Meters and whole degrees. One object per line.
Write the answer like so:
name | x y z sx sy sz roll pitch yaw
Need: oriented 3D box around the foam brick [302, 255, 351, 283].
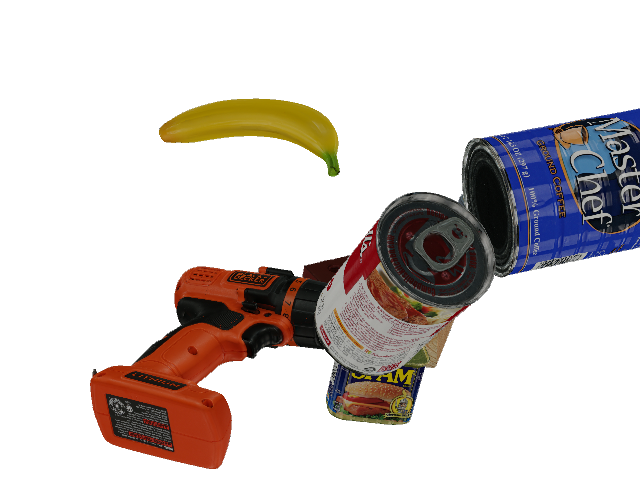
foam brick | 0.022 0.057 0.956 0.052 0.051 0.078 -13 35 -27

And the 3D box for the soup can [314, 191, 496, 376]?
soup can | 0.044 0.027 0.595 0.068 0.068 0.102 0 -28 -22

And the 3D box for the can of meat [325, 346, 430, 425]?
can of meat | 0.061 0.154 1.186 0.102 0.084 0.057 8 22 -11

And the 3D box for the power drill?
power drill | -0.056 0.082 0.755 0.185 0.057 0.187 6 27 27

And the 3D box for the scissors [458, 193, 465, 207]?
scissors | 0.164 -0.019 1.206 0.201 0.016 0.096 -12 40 -45

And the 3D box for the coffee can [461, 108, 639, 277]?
coffee can | 0.186 -0.036 0.776 0.140 0.103 0.103 -11 2 -9

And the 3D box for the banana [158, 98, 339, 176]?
banana | -0.061 -0.110 1.039 0.198 0.037 0.069 12 46 23

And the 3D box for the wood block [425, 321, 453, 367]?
wood block | 0.149 0.106 1.609 0.091 0.090 0.205 4 20 15
